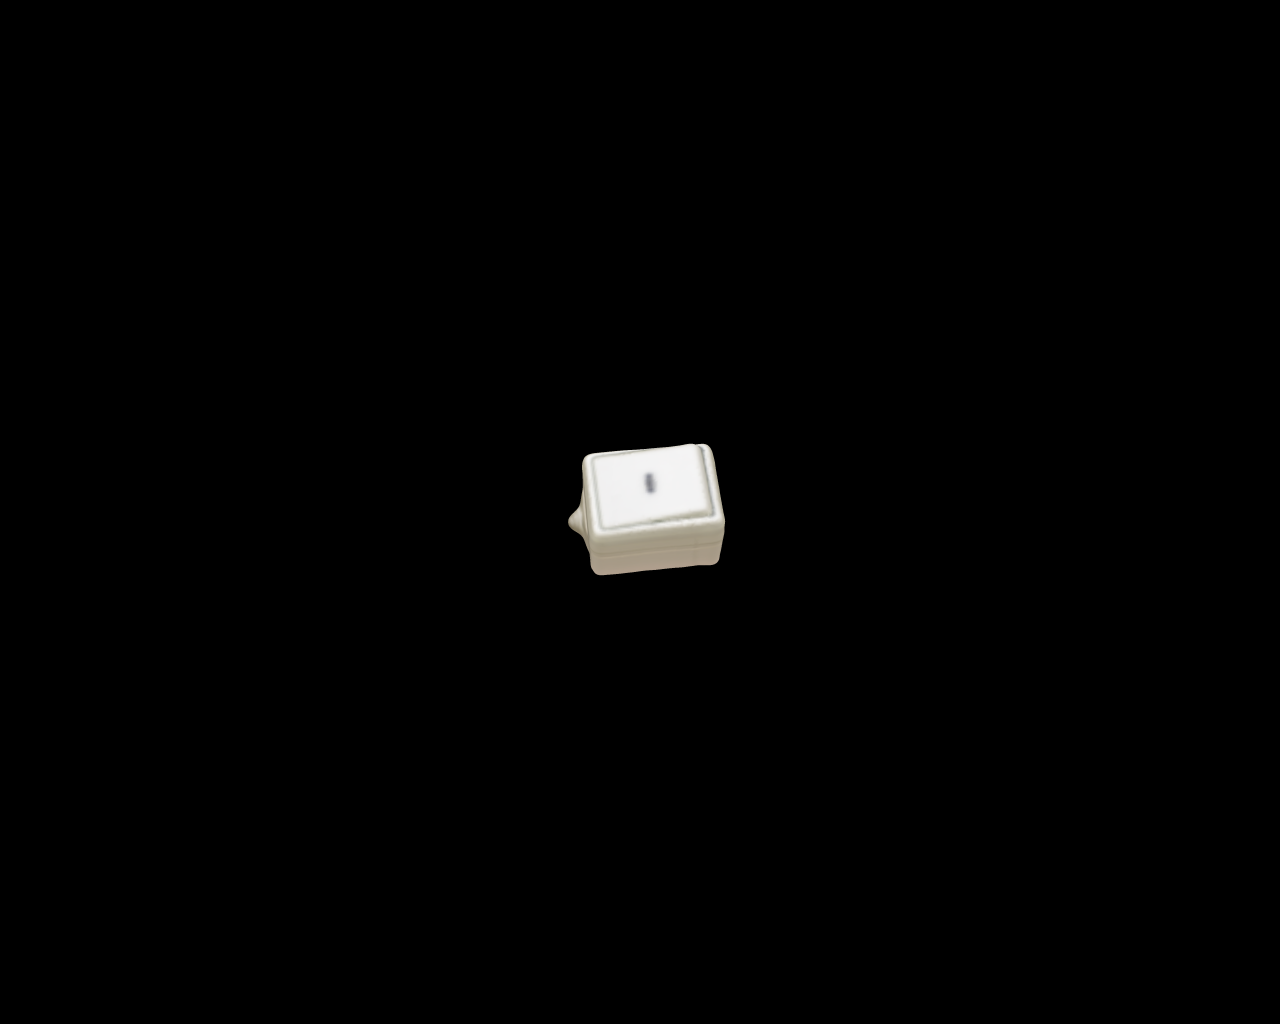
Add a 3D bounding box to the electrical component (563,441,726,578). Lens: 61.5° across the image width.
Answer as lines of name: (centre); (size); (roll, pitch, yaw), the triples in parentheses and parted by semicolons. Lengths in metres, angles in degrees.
electrical component: (0.001, -0.003, 0.650); (0.096, 0.062, 0.061); (-5, -31, -3)
